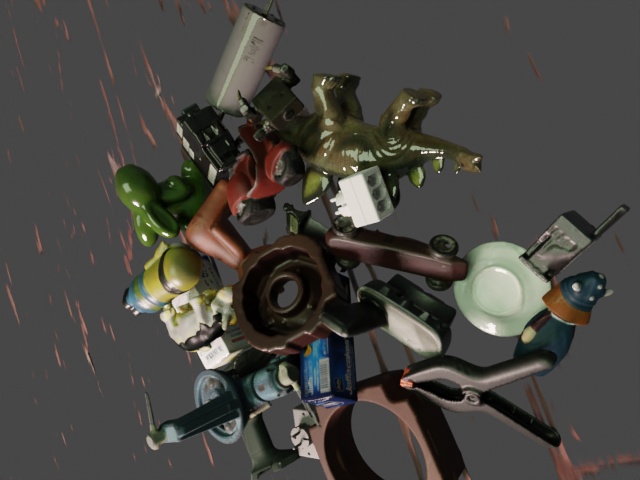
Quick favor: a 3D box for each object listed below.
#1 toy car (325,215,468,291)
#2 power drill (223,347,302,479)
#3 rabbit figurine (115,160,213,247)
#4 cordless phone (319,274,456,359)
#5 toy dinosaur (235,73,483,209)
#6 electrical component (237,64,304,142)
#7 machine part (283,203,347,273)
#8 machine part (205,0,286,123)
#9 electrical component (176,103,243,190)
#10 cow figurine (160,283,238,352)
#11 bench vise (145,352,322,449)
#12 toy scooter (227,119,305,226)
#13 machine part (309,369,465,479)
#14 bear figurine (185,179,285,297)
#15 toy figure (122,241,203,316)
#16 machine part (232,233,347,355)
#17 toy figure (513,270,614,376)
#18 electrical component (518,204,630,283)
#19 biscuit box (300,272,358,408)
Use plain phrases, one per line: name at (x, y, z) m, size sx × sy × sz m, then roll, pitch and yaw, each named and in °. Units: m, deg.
toy car at (0.105, 0.015, 0.752) m, size 0.202 × 0.053 × 0.089 m, roll 11°, pitch 140°, yaw 17°
power drill at (-0.112, 0.309, 0.961) m, size 0.232 × 0.086 × 0.207 m, roll -40°, pitch 78°, yaw 31°
rabbit figurine at (-0.290, -0.069, 0.961) m, size 0.121 × 0.170 × 0.159 m, roll -19°, pitch 67°, yaw 38°
cordless phone at (0.093, 0.116, 0.728) m, size 0.147 × 0.184 × 0.088 m, roll 33°, pitch 109°, yaw 28°
toy dinosaur at (0.024, -0.143, 0.794) m, size 0.472 × 0.105 × 0.198 m, roll 23°, pitch 113°, yaw 39°
electrical component at (-0.069, -0.197, 0.755) m, size 0.102 × 0.045 × 0.078 m, roll -38°, pitch 56°, yaw 11°
machine part at (-0.002, -0.003, 0.855) m, size 0.139 × 0.039 × 0.084 m, roll 33°, pitch 148°, yaw 21°
machine part at (-0.125, -0.295, 0.892) m, size 0.079 × 0.079 × 0.243 m, roll 43°, pitch 117°, yaw 23°
electrical component at (-0.193, -0.164, 0.926) m, size 0.134 × 0.058 × 0.115 m, roll 55°, pitch 158°, yaw 1°
cow figurine at (-0.185, 0.134, 0.907) m, size 0.167 × 0.068 × 0.098 m, roll -24°, pitch 87°, yaw 31°
bench vise at (-0.140, 0.250, 0.813) m, size 0.224 × 0.240 × 0.128 m, roll -17°, pitch 88°, yaw 44°
toy scooter at (-0.097, -0.113, 0.820) m, size 0.184 × 0.075 × 0.135 m, roll -42°, pitch 70°, yaw 46°
machine part at (0.098, 0.310, 0.810) m, size 0.201 × 0.087 × 0.201 m, roll -29°, pitch 80°, yaw 32°
bear figurine at (-0.127, 0.009, 0.924) m, size 0.196 × 0.120 × 0.132 m, roll 32°, pitch 71°, yaw 0°
toy figure at (-0.275, 0.077, 0.944) m, size 0.180 × 0.082 × 0.089 m, roll -36°, pitch 53°, yaw 23°
machine part at (-0.046, 0.082, 0.796) m, size 0.179 × 0.056 × 0.179 m, roll -11°, pitch 63°, yaw 23°
toy figure at (0.293, 0.097, 0.659) m, size 0.058 × 0.064 × 0.154 m, roll 42°, pitch 119°, yaw 38°
electrical component at (0.300, -0.007, 0.634) m, size 0.048 × 0.075 × 0.119 m, roll 47°, pitch 123°, yaw 21°
biscuit box at (0.011, 0.146, 0.812) m, size 0.059 × 0.062 × 0.203 m, roll -24°, pitch 54°, yaw 34°
